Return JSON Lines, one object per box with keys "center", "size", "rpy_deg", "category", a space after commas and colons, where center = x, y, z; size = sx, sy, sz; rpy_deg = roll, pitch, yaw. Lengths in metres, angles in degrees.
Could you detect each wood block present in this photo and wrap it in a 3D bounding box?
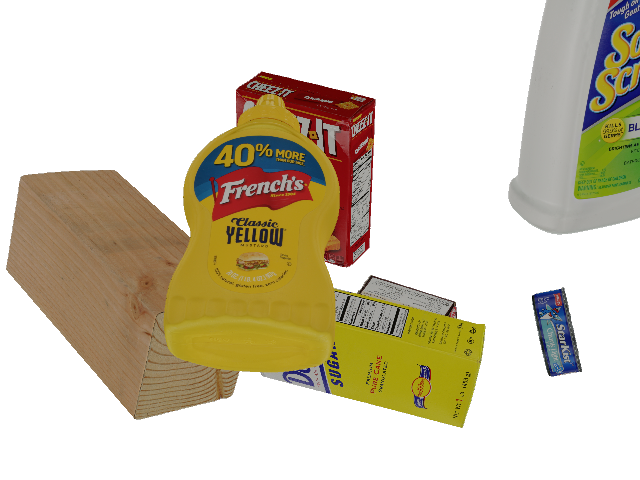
{"center": [-0.149, 0.032, 0.813], "size": [0.090, 0.091, 0.206], "rpy_deg": [-7, 34, -42], "category": "wood block"}

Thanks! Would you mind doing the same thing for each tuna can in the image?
{"center": [0.236, 0.092, 1.068], "size": [0.034, 0.086, 0.086], "rpy_deg": [-12, -3, 12], "category": "tuna can"}

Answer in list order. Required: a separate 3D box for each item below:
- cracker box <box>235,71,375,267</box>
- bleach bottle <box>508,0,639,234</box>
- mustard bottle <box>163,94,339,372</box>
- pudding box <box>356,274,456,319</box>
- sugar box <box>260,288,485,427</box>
{"center": [-0.021, -0.086, 1.334], "size": [0.164, 0.214, 0.072], "rpy_deg": [17, 36, 24], "category": "cracker box"}
{"center": [0.174, -0.132, 0.648], "size": [0.102, 0.251, 0.068], "rpy_deg": [-12, 31, -17], "category": "bleach bottle"}
{"center": [-0.036, -0.015, 0.649], "size": [0.096, 0.191, 0.058], "rpy_deg": [2, -38, 1], "category": "mustard bottle"}
{"center": [0.101, 0.096, 1.216], "size": [0.114, 0.090, 0.039], "rpy_deg": [16, 45, 28], "category": "pudding box"}
{"center": [0.039, 0.090, 0.861], "size": [0.176, 0.093, 0.048], "rpy_deg": [11, 46, 7], "category": "sugar box"}
